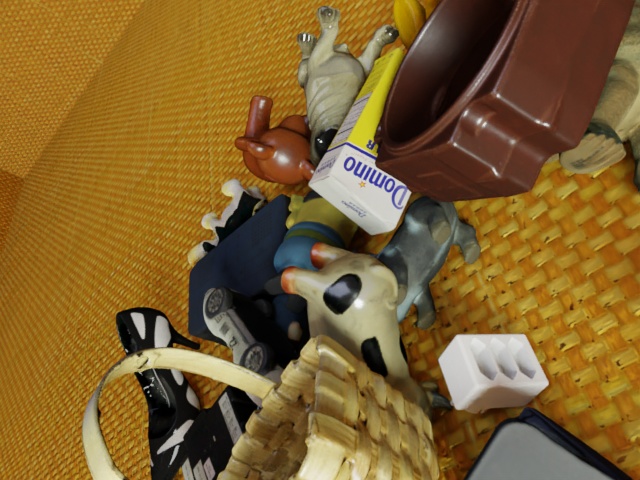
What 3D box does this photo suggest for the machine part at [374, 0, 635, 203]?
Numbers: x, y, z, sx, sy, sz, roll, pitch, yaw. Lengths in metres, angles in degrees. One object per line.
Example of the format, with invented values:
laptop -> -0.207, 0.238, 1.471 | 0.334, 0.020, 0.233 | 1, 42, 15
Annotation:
machine part -> 0.135, -0.138, 0.450 | 0.201, 0.087, 0.201 | -65, 17, -7

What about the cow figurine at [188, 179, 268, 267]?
cow figurine -> -0.143, -0.007, 0.856 | 0.167, 0.068, 0.098 | -56, 43, 10

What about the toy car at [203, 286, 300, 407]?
toy car -> -0.070, 0.112, 0.587 | 0.056, 0.073, 0.202 | -60, 38, 8

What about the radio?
radio -> -0.096, 0.050, 0.756 | 0.229, 0.073, 0.131 | -36, 45, 33

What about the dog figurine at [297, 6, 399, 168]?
dog figurine -> 0.015, -0.157, 0.664 | 0.172, 0.121, 0.190 | 116, 165, -81

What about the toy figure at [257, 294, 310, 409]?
toy figure -> -0.043, 0.143, 0.644 | 0.058, 0.064, 0.154 | 4, 71, 8

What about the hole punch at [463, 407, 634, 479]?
hole punch -> 0.156, 0.189, 0.367 | 0.116, 0.092, 0.142 | 33, 93, 24

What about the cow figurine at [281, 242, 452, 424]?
cow figurine -> 0.045, 0.105, 0.486 | 0.127, 0.085, 0.194 | 7, 116, 37

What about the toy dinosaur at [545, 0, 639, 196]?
toy dinosaur -> 0.243, -0.131, 0.439 | 0.471, 0.105, 0.198 | -34, 37, 39

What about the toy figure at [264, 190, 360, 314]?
toy figure -> 0.001, 0.001, 0.636 | 0.089, 0.082, 0.180 | -10, 34, 29

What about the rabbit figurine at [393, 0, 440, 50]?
rabbit figurine -> 0.146, -0.238, 0.610 | 0.163, 0.122, 0.173 | 54, 131, 44

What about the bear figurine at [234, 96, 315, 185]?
bear figurine -> -0.051, -0.138, 0.742 | 0.196, 0.120, 0.132 | -176, 105, -77

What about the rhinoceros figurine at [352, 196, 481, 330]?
rhinoceros figurine -> 0.075, 0.034, 0.556 | 0.190, 0.073, 0.112 | -53, 39, 13

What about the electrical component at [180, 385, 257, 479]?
electrical component -> -0.116, 0.259, 0.661 | 0.134, 0.058, 0.115 | -54, 35, 12

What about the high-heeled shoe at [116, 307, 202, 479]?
high-heeled shoe -> -0.250, 0.221, 0.773 | 0.086, 0.145, 0.249 | -26, 48, 41
